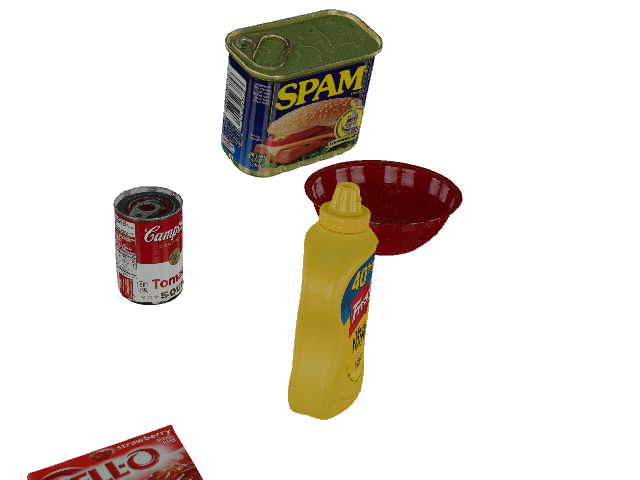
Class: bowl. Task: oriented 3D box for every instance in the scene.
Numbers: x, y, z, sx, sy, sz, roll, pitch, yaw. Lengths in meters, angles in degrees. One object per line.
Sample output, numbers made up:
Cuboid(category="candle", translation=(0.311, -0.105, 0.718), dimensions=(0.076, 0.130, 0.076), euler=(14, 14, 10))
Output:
Cuboid(category="bowl", translation=(0.062, -0.029, 1.100), dimensions=(0.162, 0.055, 0.162), euler=(3, 26, -2))

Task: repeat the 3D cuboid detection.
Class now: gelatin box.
Cuboid(category="gelatin box", translation=(-0.112, 0.145, 0.595), dimensions=(0.089, 0.030, 0.073), euler=(-16, 28, -20))

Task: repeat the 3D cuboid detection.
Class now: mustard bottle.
Cuboid(category="mustard bottle", translation=(0.013, 0.044, 0.877), dimensions=(0.058, 0.192, 0.096), euler=(13, 24, 18))

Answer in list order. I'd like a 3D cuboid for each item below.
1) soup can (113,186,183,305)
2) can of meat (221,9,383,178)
Cuboid(category="soup can", translation=(-0.173, 0.006, 1.078), dimensions=(0.068, 0.102, 0.068), euler=(3, 30, -2))
Cuboid(category="can of meat", translation=(-0.015, -0.097, 0.709), dimensions=(0.101, 0.084, 0.057), euler=(-19, 49, -29))
